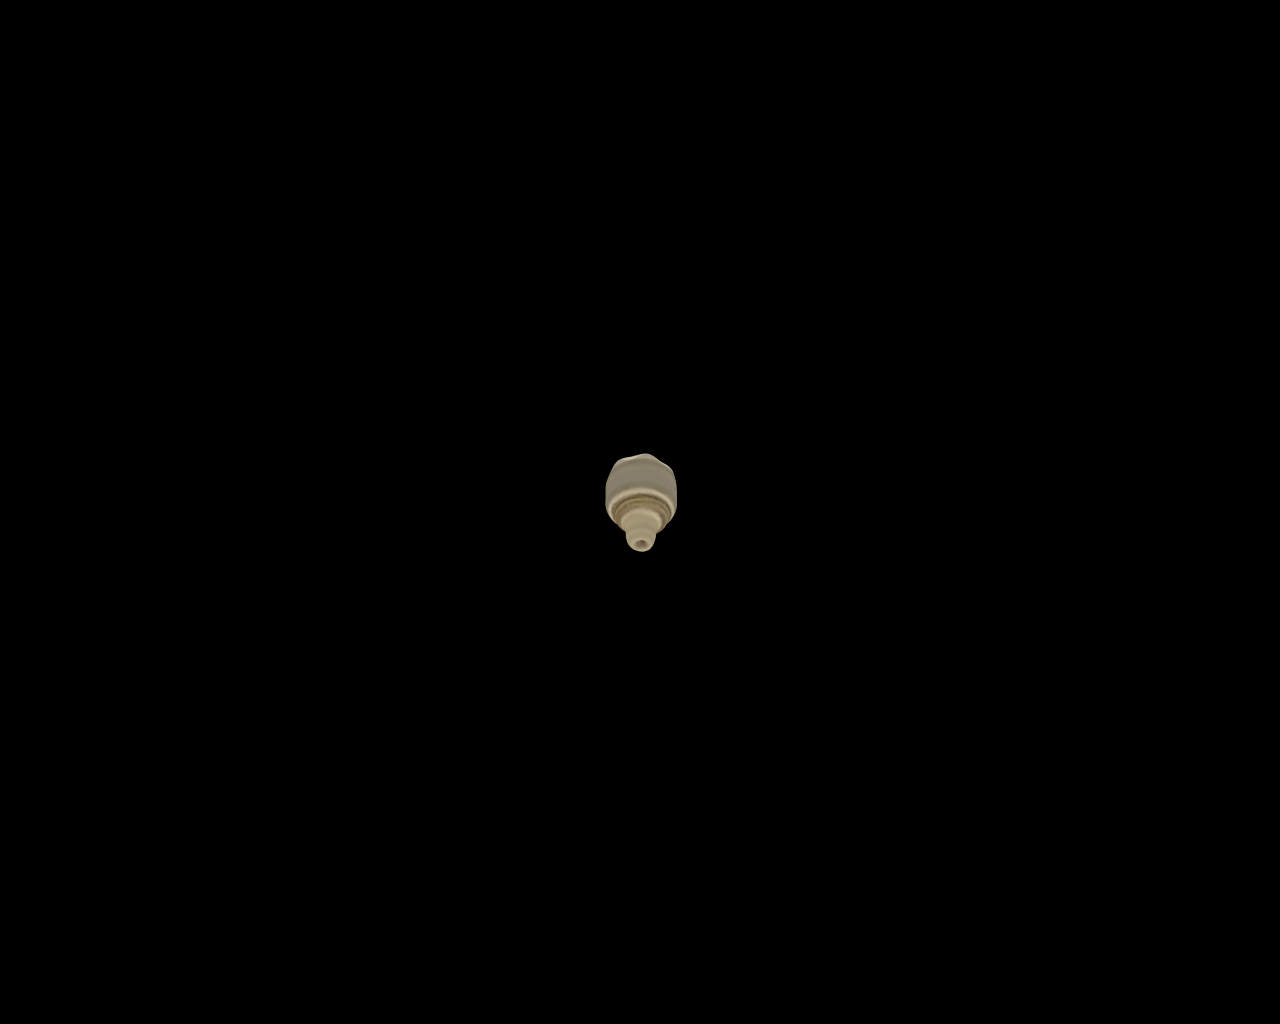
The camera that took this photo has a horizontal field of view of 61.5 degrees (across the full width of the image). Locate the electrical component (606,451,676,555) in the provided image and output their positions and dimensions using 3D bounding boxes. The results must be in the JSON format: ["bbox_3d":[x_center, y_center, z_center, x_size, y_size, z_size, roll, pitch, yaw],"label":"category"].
[{"bbox_3d":[0.001,-0.003,0.650,0.043,0.062,0.043,0,-43,0],"label":"electrical component"}]
